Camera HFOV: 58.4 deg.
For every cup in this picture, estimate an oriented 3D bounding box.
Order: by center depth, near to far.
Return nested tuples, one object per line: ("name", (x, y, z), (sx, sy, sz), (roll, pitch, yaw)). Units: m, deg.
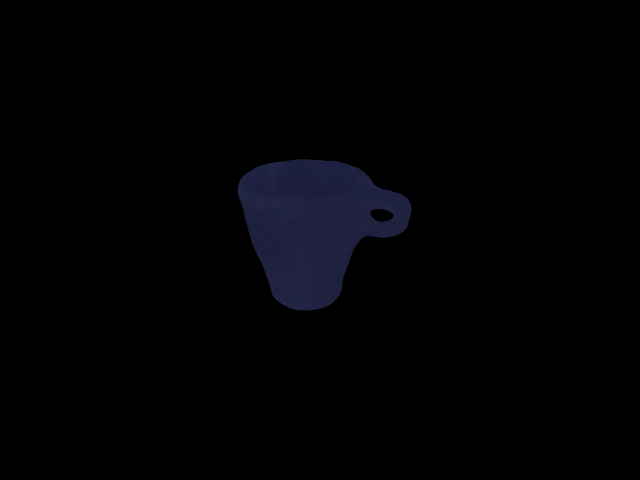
("cup", (0.004, 0.001, 0.400), (0.117, 0.095, 0.092), (8, 28, 16))
